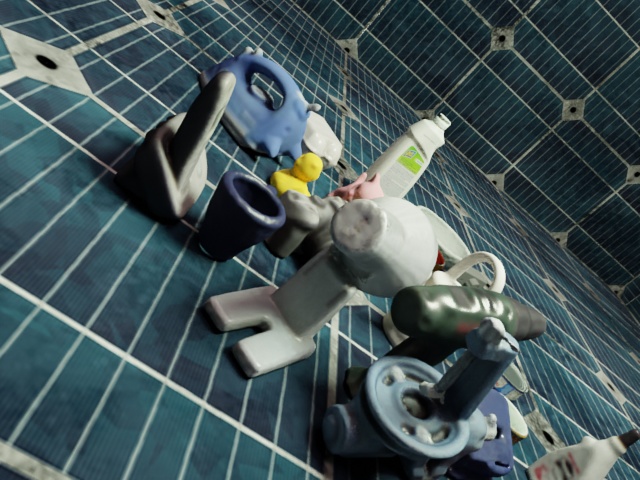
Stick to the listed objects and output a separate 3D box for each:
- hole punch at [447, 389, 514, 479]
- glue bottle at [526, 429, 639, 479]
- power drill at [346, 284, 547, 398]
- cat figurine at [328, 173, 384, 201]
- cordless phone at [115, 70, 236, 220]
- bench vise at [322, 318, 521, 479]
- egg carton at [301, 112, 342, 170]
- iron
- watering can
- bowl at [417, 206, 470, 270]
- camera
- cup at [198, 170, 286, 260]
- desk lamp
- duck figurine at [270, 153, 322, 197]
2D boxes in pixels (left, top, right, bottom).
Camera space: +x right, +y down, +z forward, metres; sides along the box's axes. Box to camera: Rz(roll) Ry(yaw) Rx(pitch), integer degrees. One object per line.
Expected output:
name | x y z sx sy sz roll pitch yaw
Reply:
hole punch | 0.208 0.253 0.744 0.109 0.091 0.101 27 28 -36
glue bottle | 0.377 0.317 0.811 0.037 0.173 0.078 31 26 -28
power drill | 0.142 0.132 0.689 0.231 0.208 0.075 22 31 -42
cat figurine | 0.075 -0.080 1.056 0.067 0.117 0.127 34 25 -22
cordless phone | -0.144 -0.126 0.680 0.094 0.185 0.147 37 24 -16
bench vise | 0.133 0.161 0.609 0.208 0.219 0.121 13 38 -51
egg carton | -0.019 -0.214 1.189 0.108 0.069 0.150 16 36 -49
iron | -0.110 -0.265 1.030 0.258 0.141 0.119 52 24 17
watering can | 0.189 0.093 0.852 0.174 0.193 0.100 16 36 -49
bowl | 0.245 0.009 1.245 0.168 0.074 0.167 36 24 -19
camera | 0.008 0.003 0.823 0.144 0.100 0.136 21 32 -43
cup | -0.099 -0.026 0.702 0.092 0.094 0.118 44 23 -1
desk lamp | 0.019 0.039 0.636 0.117 0.213 0.204 52 24 17
duck figurine | -0.031 -0.106 0.963 0.078 0.086 0.104 33 25 -24
